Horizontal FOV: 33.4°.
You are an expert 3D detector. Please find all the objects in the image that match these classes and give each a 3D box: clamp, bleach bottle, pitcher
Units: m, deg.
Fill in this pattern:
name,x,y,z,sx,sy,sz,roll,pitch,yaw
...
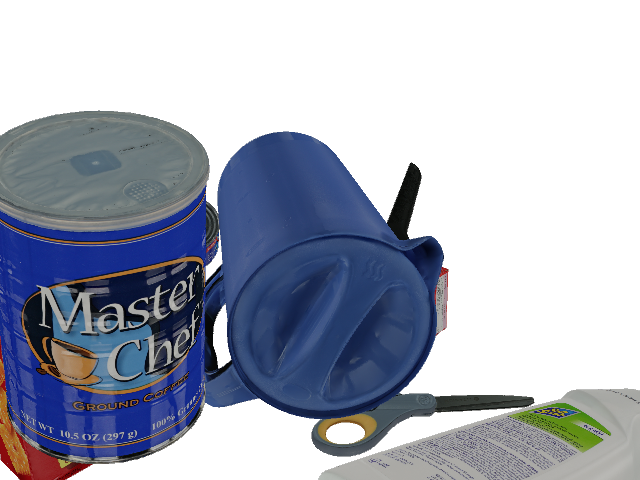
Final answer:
name,x,y,z,sx,sy,sz,roll,pitch,yaw
clamp,0.046,0.007,1.071,0.164,0.210,0.036,-4,-36,-15
bleach bottle,0.124,0.133,0.590,0.250,0.068,0.103,-12,23,-33
pitcher,-0.020,0.015,0.765,0.149,0.145,0.243,6,23,-13

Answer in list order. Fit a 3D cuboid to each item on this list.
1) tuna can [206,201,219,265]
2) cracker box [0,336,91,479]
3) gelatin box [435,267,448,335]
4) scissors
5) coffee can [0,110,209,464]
name,x,y,z,sx,sy,sz,roll,pitch,yaw
tuna can,-0.142,-0.006,1.053,0.086,0.086,0.034,0,-44,-7
cracker box,-0.192,0.076,0.870,0.163,0.214,0.072,-25,36,-35
gelatin box,0.125,0.069,1.365,0.073,0.089,0.030,20,34,37
scissors,0.078,0.151,0.897,0.202,0.016,0.096,8,39,6
coffee can,-0.106,0.022,0.519,0.103,0.140,0.103,3,33,-2
